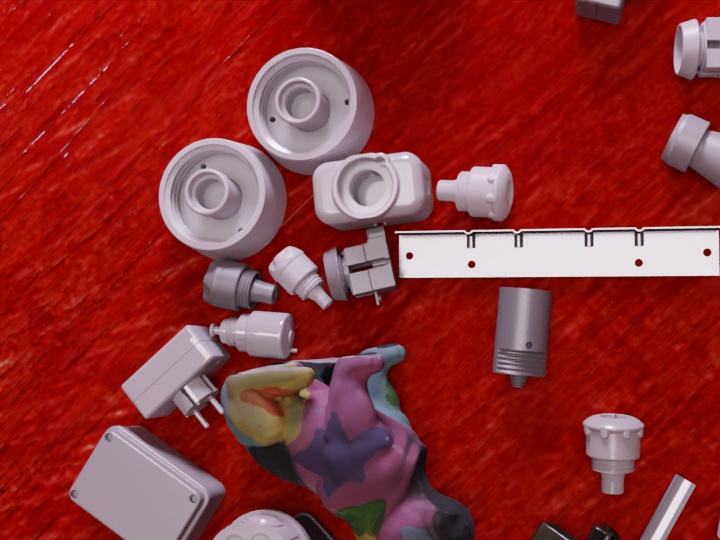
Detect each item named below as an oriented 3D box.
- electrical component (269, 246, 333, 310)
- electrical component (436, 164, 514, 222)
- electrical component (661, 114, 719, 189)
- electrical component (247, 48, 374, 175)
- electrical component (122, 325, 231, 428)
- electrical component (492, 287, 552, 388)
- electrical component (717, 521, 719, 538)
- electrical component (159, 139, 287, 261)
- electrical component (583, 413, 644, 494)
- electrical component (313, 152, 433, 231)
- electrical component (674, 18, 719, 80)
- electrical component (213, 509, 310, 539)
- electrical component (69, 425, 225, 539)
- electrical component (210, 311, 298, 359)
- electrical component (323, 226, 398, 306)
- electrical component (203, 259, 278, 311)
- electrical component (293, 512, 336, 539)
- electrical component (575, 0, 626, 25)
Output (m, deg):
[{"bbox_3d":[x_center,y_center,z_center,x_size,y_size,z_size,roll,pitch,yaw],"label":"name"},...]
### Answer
[{"bbox_3d":[-0.049,0.010,0.939,0.061,0.035,0.035,44,96,11],"label":"electrical component"},{"bbox_3d":[0.096,-0.066,0.907,0.062,0.048,0.048,4,86,21],"label":"electrical component"},{"bbox_3d":[0.277,-0.096,0.866,0.055,0.045,0.045,28,92,14],"label":"electrical component"},{"bbox_3d":[-0.046,-0.141,0.938,0.108,0.060,0.108,-1,85,13],"label":"electrical component"},{"bbox_3d":[-0.150,0.104,0.948,0.083,0.047,0.075,-42,78,7],"label":"electrical component"},{"bbox_3d":[0.134,0.056,0.887,0.043,0.043,0.081,5,87,14],"label":"electrical component"},{"bbox_3d":[0.299,0.211,0.835,0.043,0.043,0.062,11,89,14],"label":"electrical component"},{"bbox_3d":[-0.125,-0.064,0.950,0.108,0.060,0.108,-1,85,13],"label":"electrical component"},{"bbox_3d":[0.203,0.148,0.864,0.048,0.048,0.062,1,92,13],"label":"electrical component"},{"bbox_3d":[0.010,-0.067,0.919,0.095,0.059,0.053,-6,84,13],"label":"electrical component"},{"bbox_3d":[0.286,-0.179,0.872,0.055,0.048,0.066,1,86,6],"label":"electrical component"},{"bbox_3d":[-0.080,0.234,0.858,0.080,0.051,0.080,-1,85,13],"label":"electrical component"},{"bbox_3d":[-0.187,0.195,0.944,0.113,0.057,0.078,32,93,14],"label":"electrical component"},{"bbox_3d":[-0.093,0.056,0.943,0.078,0.040,0.040,4,86,14],"label":"electrical component"},{"bbox_3d":[0.000,0.000,0.924,0.055,0.048,0.066,-12,82,4],"label":"electrical component"},{"bbox_3d":[-0.104,0.016,0.947,0.062,0.043,0.043,12,88,13],"label":"electrical component"},{"bbox_3d":[-0.039,0.269,0.903,0.078,0.057,0.113,-46,77,6],"label":"electrical component"},{"bbox_3d":[0.226,-0.248,0.891,0.076,0.047,0.083,16,90,13],"label":"electrical component"}]
